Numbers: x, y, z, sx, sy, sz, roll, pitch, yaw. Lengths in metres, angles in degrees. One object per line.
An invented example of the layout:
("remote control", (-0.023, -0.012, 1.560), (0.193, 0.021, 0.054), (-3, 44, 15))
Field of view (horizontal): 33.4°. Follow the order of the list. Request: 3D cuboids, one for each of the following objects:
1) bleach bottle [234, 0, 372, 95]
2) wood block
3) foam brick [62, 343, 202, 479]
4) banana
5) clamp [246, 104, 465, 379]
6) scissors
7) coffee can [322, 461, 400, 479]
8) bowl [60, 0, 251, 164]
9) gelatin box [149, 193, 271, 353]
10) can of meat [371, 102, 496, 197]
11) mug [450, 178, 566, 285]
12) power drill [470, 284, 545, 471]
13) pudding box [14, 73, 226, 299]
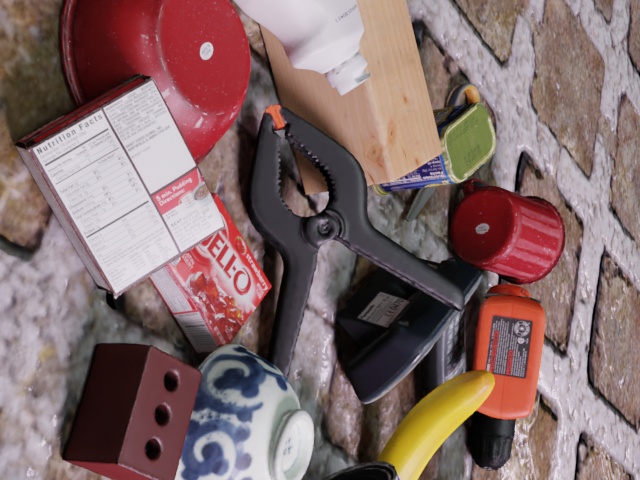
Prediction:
("bleach bottle", (-0.048, -0.209, 0.743), (0.251, 0.068, 0.102), (56, 47, -11))
("wood block", (0.019, -0.152, 0.858), (0.090, 0.091, 0.206), (-31, 109, -51))
("foam brick", (-0.116, 0.109, 0.669), (0.053, 0.051, 0.078), (37, 56, -45))
("banana", (0.080, 0.181, 0.874), (0.037, 0.070, 0.198), (19, 102, -38))
("clamp", (-0.005, 0.001, 0.811), (0.164, 0.036, 0.210), (-30, 92, -10))
("scissors", (0.134, -0.070, 1.064), (0.096, 0.016, 0.201), (49, 49, -37))
("coffee can", (0.042, 0.253, 0.798), (0.102, 0.103, 0.140), (-38, 104, -49))
("bowl", (-0.097, -0.126, 0.727), (0.161, 0.055, 0.162), (10, 77, -52))
("gelatin box", (-0.079, 0.023, 0.750), (0.073, 0.030, 0.089), (-55, 127, -42))
("can of meat", (0.100, -0.084, 0.963), (0.101, 0.084, 0.057), (-40, 117, -48))
("mug", (0.179, -0.016, 1.067), (0.081, 0.093, 0.117), (15, 42, -47))
("power drill", (0.167, 0.126, 0.989), (0.187, 0.057, 0.184), (52, 44, -80))
("pudding box", (-0.122, -0.034, 0.665), (0.090, 0.039, 0.113), (-33, 112, -18))
